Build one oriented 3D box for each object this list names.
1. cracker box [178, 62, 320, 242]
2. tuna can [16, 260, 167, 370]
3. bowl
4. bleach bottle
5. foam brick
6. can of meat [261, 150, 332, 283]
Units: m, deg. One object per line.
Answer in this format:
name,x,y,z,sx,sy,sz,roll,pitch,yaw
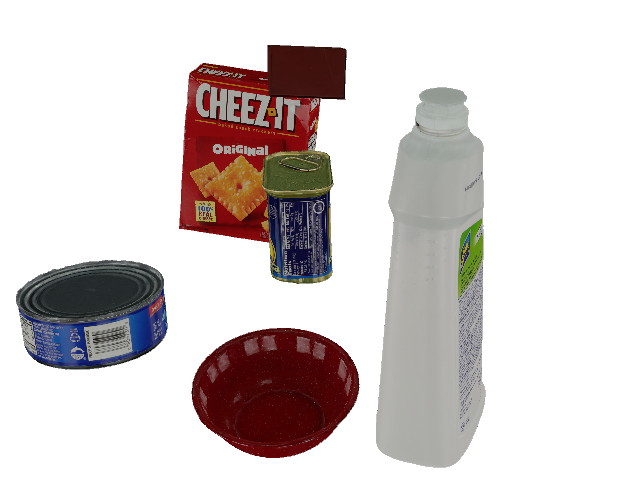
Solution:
cracker box,-0.093,-0.109,1.386,0.164,0.214,0.072,10,23,7
tuna can,-0.134,0.043,0.630,0.086,0.034,0.086,-3,21,1
bowl,-0.041,0.158,1.036,0.162,0.055,0.162,-3,37,2
bleach bottle,0.076,0.021,0.691,0.068,0.251,0.102,9,31,17
foam brick,-0.015,-0.171,1.083,0.078,0.051,0.053,1,12,-5
can of meat,-0.018,-0.021,0.901,0.057,0.084,0.102,-3,23,-1
